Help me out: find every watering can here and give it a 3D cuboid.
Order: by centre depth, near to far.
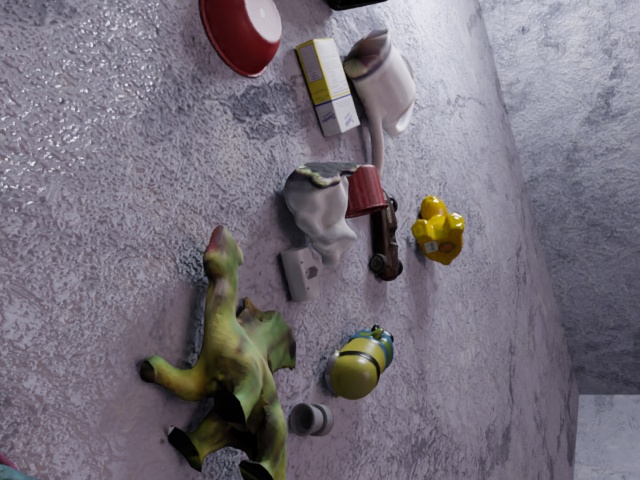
[{"bbox_3d":[0.131,-0.306,1.115,0.103,0.355,0.220,-6,-42,38],"label":"watering can"}]

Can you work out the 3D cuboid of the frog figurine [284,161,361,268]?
[{"bbox_3d":[0.003,-0.042,0.832,0.123,0.156,0.140,8,25,10],"label":"frog figurine"}]

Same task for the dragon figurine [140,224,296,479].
[{"bbox_3d":[-0.071,0.180,0.635,0.121,0.406,0.247,-13,16,24],"label":"dragon figurine"}]
